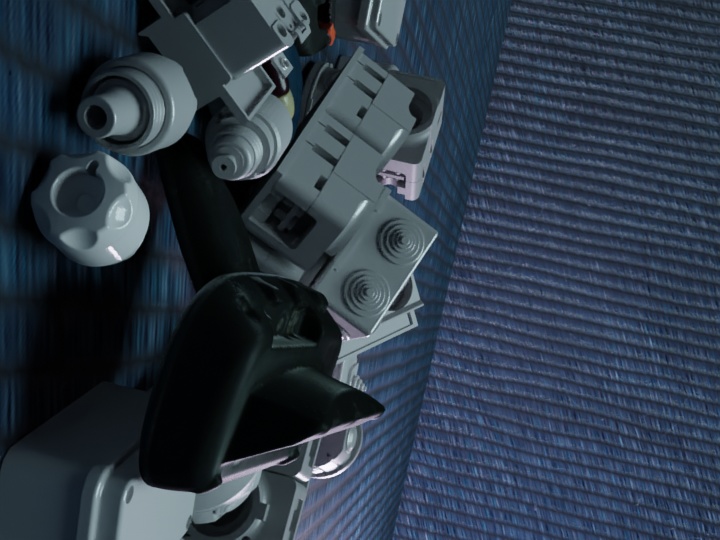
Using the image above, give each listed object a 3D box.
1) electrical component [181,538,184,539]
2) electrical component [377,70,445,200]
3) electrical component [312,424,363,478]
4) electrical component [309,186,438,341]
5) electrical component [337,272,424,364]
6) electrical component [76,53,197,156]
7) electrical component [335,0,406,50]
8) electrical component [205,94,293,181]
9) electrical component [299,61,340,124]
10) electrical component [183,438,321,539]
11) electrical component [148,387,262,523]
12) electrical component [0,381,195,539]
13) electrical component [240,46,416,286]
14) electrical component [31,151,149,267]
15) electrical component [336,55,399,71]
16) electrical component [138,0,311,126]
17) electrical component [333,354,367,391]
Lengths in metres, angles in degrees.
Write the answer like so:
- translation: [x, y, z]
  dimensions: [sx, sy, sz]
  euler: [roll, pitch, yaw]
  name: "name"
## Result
- translation: [-0.128, 0.189, 0.583]
  dimensions: [0.108, 0.060, 0.108]
  euler: [13, 90, -81]
  name: "electrical component"
- translation: [0.034, -0.111, 0.860]
  dimensions: [0.055, 0.050, 0.089]
  euler: [90, 16, -58]
  name: "electrical component"
- translation: [-0.040, 0.152, 1.009]
  dimensions: [0.051, 0.080, 0.080]
  euler: [60, 43, -69]
  name: "electrical component"
- translation: [0.000, 0.000, 0.712]
  dimensions: [0.099, 0.048, 0.100]
  euler: [-56, -171, -14]
  name: "electrical component"
- translation: [-0.023, 0.026, 0.799]
  dimensions: [0.121, 0.063, 0.078]
  euler: [-23, 104, -30]
  name: "electrical component"
- translation: [-0.099, -0.070, 0.462]
  dimensions: [0.062, 0.043, 0.043]
  euler: [-49, 151, -69]
  name: "electrical component"
- translation: [0.004, -0.234, 0.827]
  dimensions: [0.109, 0.056, 0.108]
  euler: [-18, 120, -79]
  name: "electrical component"
- translation: [-0.060, -0.065, 0.552]
  dimensions: [0.078, 0.040, 0.040]
  euler: [-71, 170, -64]
  name: "electrical component"
- translation: [-0.019, -0.121, 0.851]
  dimensions: [0.080, 0.051, 0.080]
  euler: [13, 90, -81]
  name: "electrical component"
- translation: [-0.086, 0.150, 0.694]
  dimensions: [0.061, 0.089, 0.150]
  euler: [71, 33, -73]
  name: "electrical component"
- translation: [-0.094, 0.104, 0.619]
  dimensions: [0.051, 0.080, 0.080]
  euler: [95, 11, -64]
  name: "electrical component"
- translation: [-0.122, 0.109, 0.520]
  dimensions: [0.113, 0.057, 0.078]
  euler: [-46, 147, -73]
  name: "electrical component"
- translation: [-0.029, -0.057, 0.714]
  dimensions: [0.105, 0.060, 0.186]
  euler: [-47, -169, 36]
  name: "electrical component"
- translation: [-0.111, -0.022, 0.459]
  dimensions: [0.062, 0.043, 0.043]
  euler: [78, 26, -71]
  name: "electrical component"
- translation: [0.003, -0.134, 0.941]
  dimensions: [0.053, 0.059, 0.095]
  euler: [75, 29, -71]
  name: "electrical component"
- translation: [-0.063, -0.117, 0.517]
  dimensions: [0.081, 0.064, 0.042]
  euler: [53, 31, -20]
  name: "electrical component"
- translation: [-0.043, 0.084, 0.842]
  dimensions: [0.061, 0.096, 0.061]
  euler: [-34, 136, -76]
  name: "electrical component"
